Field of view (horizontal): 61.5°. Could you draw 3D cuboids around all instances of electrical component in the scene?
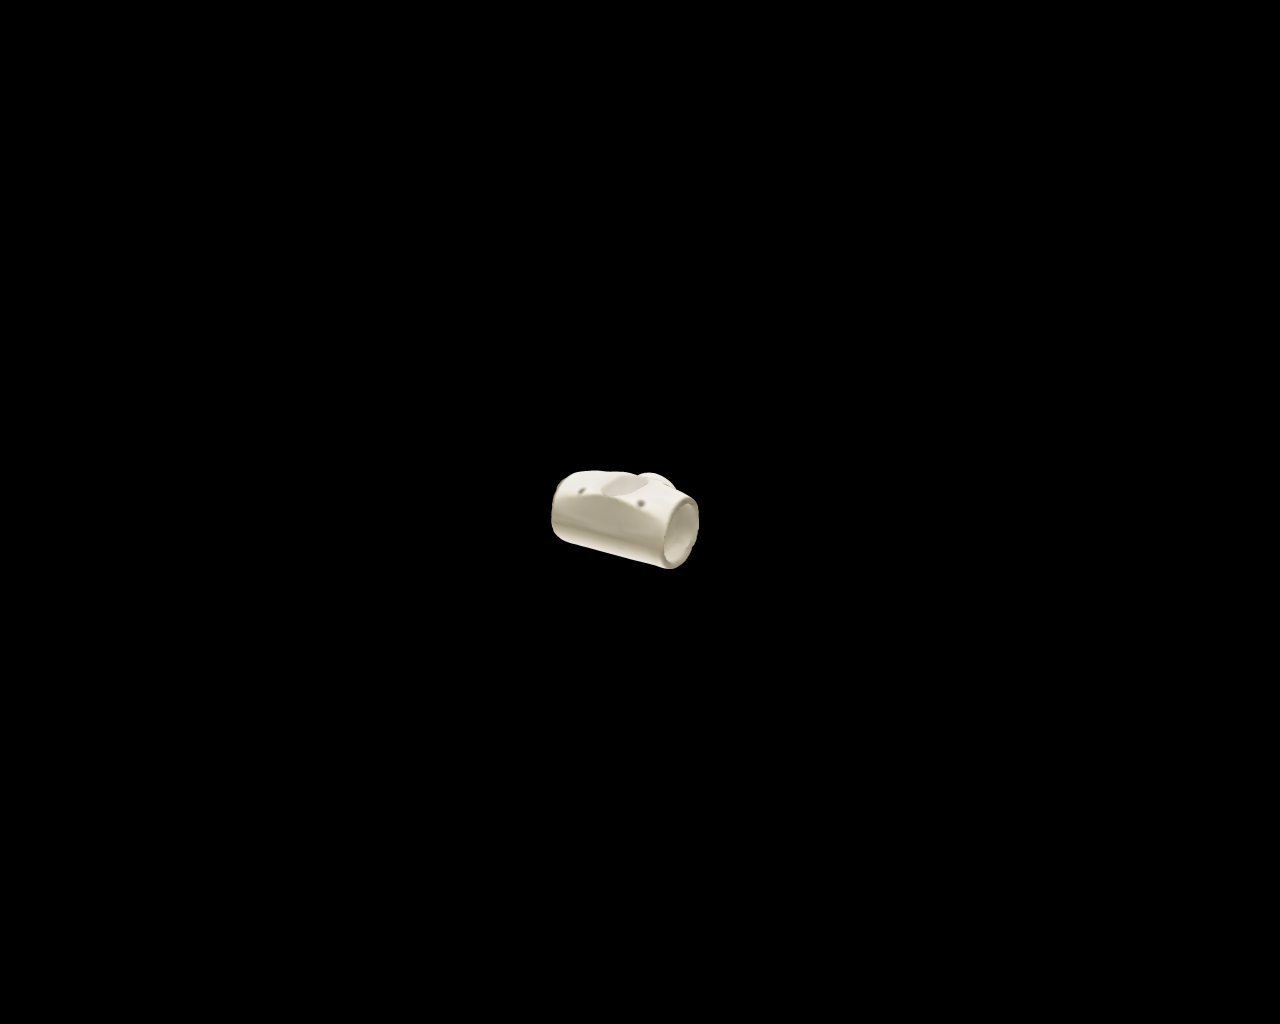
[{"bbox_3d":[0.001,-0.003,0.650,0.077,0.043,0.079,14,27,29],"label":"electrical component"}]
